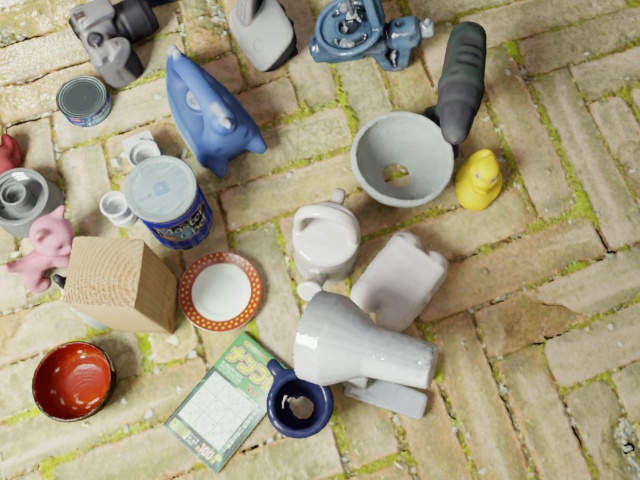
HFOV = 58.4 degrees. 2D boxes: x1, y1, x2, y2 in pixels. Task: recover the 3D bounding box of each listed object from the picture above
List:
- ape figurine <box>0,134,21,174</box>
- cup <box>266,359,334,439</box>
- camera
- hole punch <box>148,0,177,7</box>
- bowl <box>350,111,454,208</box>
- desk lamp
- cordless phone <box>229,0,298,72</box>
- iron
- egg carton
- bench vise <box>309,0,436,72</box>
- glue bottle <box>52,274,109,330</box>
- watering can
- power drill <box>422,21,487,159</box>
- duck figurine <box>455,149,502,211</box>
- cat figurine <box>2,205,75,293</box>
[{"bbox_3d":[-0.534,-0.143,0.926,0.078,0.092,0.076,-19,73,-7],"label":"ape figurine"},{"bbox_3d":[-0.036,0.223,0.813,0.092,0.095,0.117,-36,76,-11],"label":"cup"},{"bbox_3d":[-0.349,-0.364,0.996,0.137,0.101,0.143,-30,75,-10],"label":"camera"},{"bbox_3d":[-0.304,-0.495,1.045,0.109,0.091,0.101,-18,73,-6],"label":"hole punch"},{"bbox_3d":[0.130,-0.121,0.938,0.167,0.075,0.167,0,72,-1],"label":"bowl"},{"bbox_3d":[0.070,0.158,0.773,0.203,0.213,0.118,16,72,5],"label":"desk lamp"},{"bbox_3d":[-0.100,-0.390,0.965,0.094,0.185,0.147,-31,75,-10],"label":"cordless phone"},{"bbox_3d":[-0.197,-0.237,0.936,0.119,0.141,0.258,-34,75,-11],"label":"iron"},{"bbox_3d":[0.124,0.064,0.881,0.107,0.069,0.150,36,75,10],"label":"egg carton"},{"bbox_3d":[0.085,-0.376,0.945,0.207,0.220,0.121,-16,73,-6],"label":"bench vise"},{"bbox_3d":[-0.338,0.077,0.815,0.037,0.173,0.078,-22,73,-7],"label":"glue bottle"},{"bbox_3d":[0.010,0.003,0.833,0.101,0.194,0.173,-6,72,-3],"label":"watering can"},{"bbox_3d":[0.208,-0.211,0.899,0.075,0.208,0.230,11,72,3],"label":"power drill"},{"bbox_3d":[0.265,-0.108,0.930,0.077,0.086,0.104,18,73,5],"label":"duck figurine"},{"bbox_3d":[-0.416,0.011,0.864,0.128,0.118,0.067,-40,76,-12],"label":"cat figurine"}]
